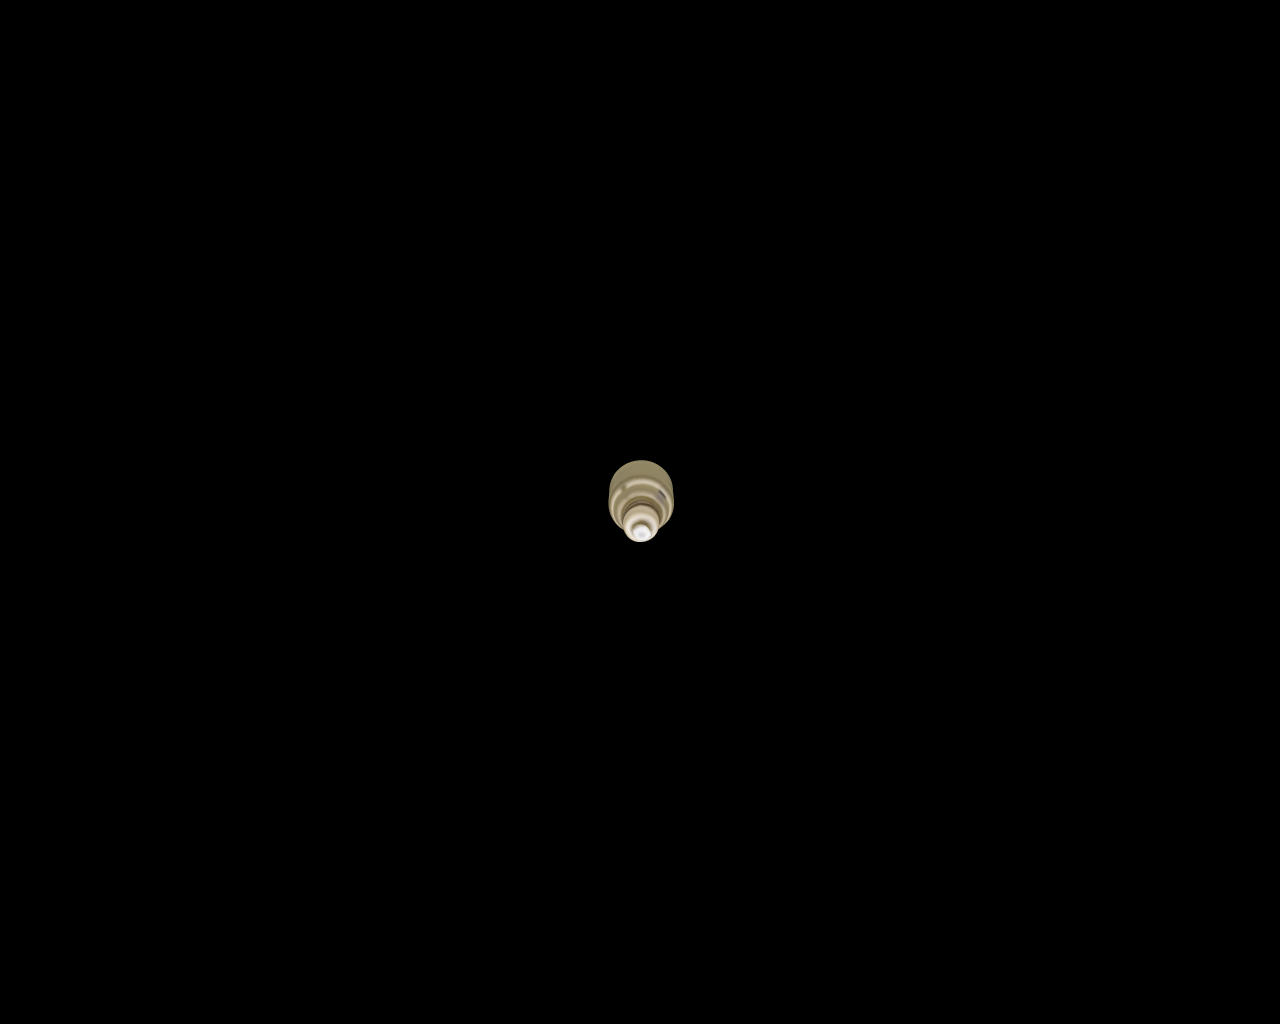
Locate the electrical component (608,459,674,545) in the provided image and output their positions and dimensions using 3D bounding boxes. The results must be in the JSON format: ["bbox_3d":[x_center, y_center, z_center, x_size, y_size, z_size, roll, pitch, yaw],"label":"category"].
[{"bbox_3d":[0.001,-0.003,0.650,0.040,0.040,0.078,0,24,0],"label":"electrical component"}]
